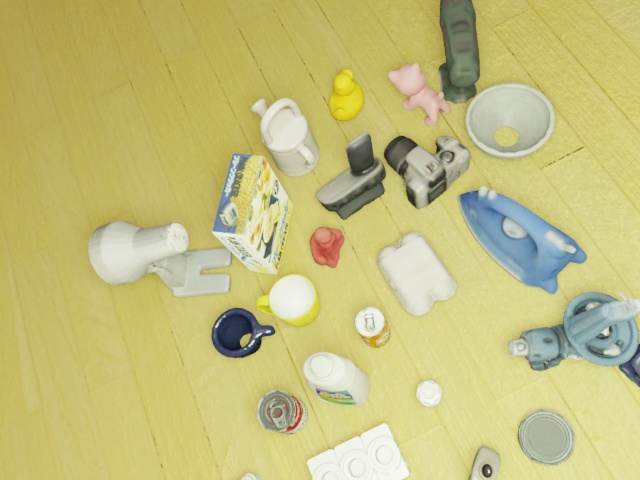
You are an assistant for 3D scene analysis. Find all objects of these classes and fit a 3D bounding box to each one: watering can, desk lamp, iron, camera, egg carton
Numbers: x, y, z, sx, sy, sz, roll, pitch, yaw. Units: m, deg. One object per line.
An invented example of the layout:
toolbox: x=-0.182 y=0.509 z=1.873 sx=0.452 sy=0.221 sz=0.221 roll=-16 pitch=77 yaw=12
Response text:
watering can: x=-0.075 y=-0.219 z=1.163 sx=0.172 sy=0.194 sz=0.101 roll=23 pitch=75 yaw=20
desk lamp: x=-0.300 y=0.032 z=1.102 sx=0.203 sy=0.214 sz=0.118 roll=-7 pitch=67 yaw=10
iron: x=0.346 y=-0.029 z=1.022 sx=0.119 sy=0.142 sz=0.257 roll=-45 pitch=66 yaw=-7
camera: x=0.202 y=-0.159 z=1.129 sx=0.143 sy=0.101 sz=0.136 roll=-40 pitch=66 yaw=-5
egg carton: x=0.177 y=0.062 z=1.063 sx=0.107 sy=0.069 sz=0.150 roll=-32 pitch=65 yaw=-1

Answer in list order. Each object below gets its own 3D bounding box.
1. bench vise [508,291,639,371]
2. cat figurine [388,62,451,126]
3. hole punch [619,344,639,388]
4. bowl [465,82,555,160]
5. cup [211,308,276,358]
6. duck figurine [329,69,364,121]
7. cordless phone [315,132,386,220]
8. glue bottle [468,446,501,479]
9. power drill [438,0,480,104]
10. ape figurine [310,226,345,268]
bench vise: x=0.410 y=0.153 z=0.892 sx=0.207 sy=0.220 sz=0.121 roll=-31 pitch=65 yaw=-1
cat figurine: x=0.205 y=-0.312 z=1.180 sx=0.127 sy=0.118 sz=0.067 roll=38 pitch=81 yaw=23
hole punch: x=0.556 y=0.199 z=0.912 sx=0.109 sy=0.091 sz=0.101 roll=-41 pitch=66 yaw=-5
bowl: x=0.371 y=-0.222 z=1.130 sx=0.167 sy=0.075 sz=0.167 roll=-4 pitch=68 yaw=11
cup: x=-0.132 y=0.180 z=1.070 sx=0.117 sy=0.095 sz=0.091 roll=-7 pitch=67 yaw=10
duck figurine: x=0.052 y=-0.317 z=1.233 sx=0.077 sy=0.086 sz=0.104 roll=10 pitch=71 yaw=16
cordless phone: x=0.051 y=-0.132 z=1.105 sx=0.147 sy=0.185 sz=0.094 roll=-38 pitch=65 yaw=-4
glue bottle: x=0.251 y=0.354 z=0.873 sx=0.037 sy=0.173 sz=0.078 roll=19 pitch=74 yaw=19
power drill: x=0.274 y=-0.384 z=1.143 sx=0.075 sy=0.209 sz=0.229 roll=-7 pitch=67 yaw=10
ape figurine: x=0.010 y=0.004 z=1.111 sx=0.078 sy=0.092 sz=0.076 roll=-37 pitch=65 yaw=-3
